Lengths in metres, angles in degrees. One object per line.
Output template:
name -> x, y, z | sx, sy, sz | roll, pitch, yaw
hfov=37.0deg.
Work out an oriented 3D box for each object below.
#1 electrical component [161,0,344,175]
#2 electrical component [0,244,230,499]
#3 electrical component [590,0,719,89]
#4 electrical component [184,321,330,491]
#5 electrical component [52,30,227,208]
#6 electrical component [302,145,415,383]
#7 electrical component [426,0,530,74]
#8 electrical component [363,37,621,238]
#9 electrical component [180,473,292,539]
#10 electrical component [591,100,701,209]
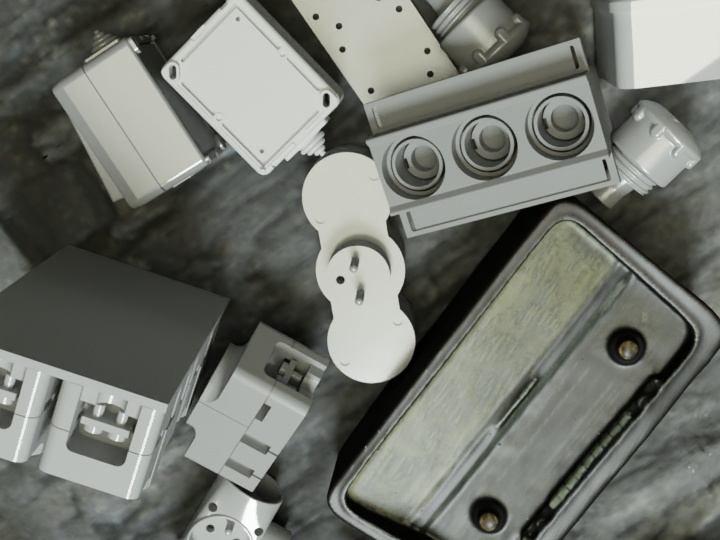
electrical component -> -0.053, -0.101, 0.607 | 0.062, 0.061, 0.096 | -43, 98, 11
electrical component -> -0.143, 0.050, 0.583 | 0.105, 0.186, 0.060 | 19, 103, -2
electrical component -> 0.187, -0.136, 0.581 | 0.113, 0.078, 0.057 | -6, 107, 4
electrical component -> -0.066, 0.080, 0.642 | 0.056, 0.050, 0.089 | 29, 130, -5
electrical component -> -0.131, -0.089, 0.613 | 0.061, 0.061, 0.096 | -31, 100, 9
electrical component -> 0.000, 0.000, 0.623 | 0.052, 0.073, 0.138 | -8, 103, 5
electrical component -> 0.061, -0.140, 0.604 | 0.048, 0.048, 0.062 | -43, 91, 11
electrical component -> 0.074, -0.073, 0.591 | 0.121, 0.063, 0.078 | -14, 103, 21
electrical component -> -0.070, 0.173, 0.683 | 0.079, 0.044, 0.077 | 30, 103, -6
electrical component -> 0.160, -0.063, 0.618 | 0.048, 0.048, 0.062 | 41, 108, -7
